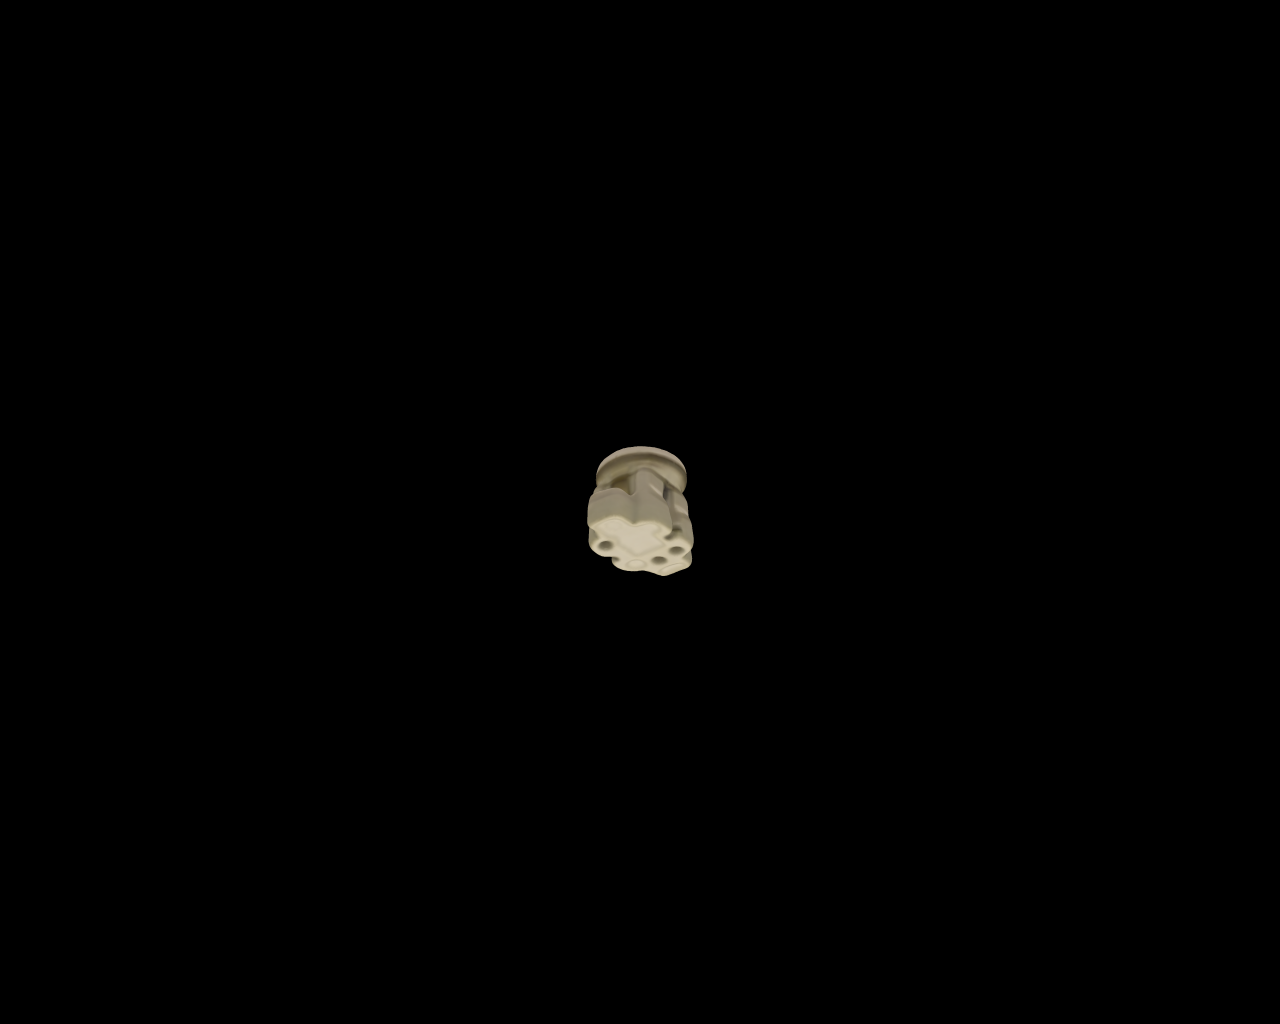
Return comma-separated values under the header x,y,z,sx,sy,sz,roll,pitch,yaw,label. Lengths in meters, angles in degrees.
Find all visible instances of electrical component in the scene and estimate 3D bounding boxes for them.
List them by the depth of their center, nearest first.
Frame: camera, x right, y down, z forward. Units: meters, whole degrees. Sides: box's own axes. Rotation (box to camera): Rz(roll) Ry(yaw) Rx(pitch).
x,y,z,sx,sy,sz,roll,pitch,yaw,label
0.001,-0.003,0.650,0.058,0.057,0.078,-22,-39,30,electrical component
